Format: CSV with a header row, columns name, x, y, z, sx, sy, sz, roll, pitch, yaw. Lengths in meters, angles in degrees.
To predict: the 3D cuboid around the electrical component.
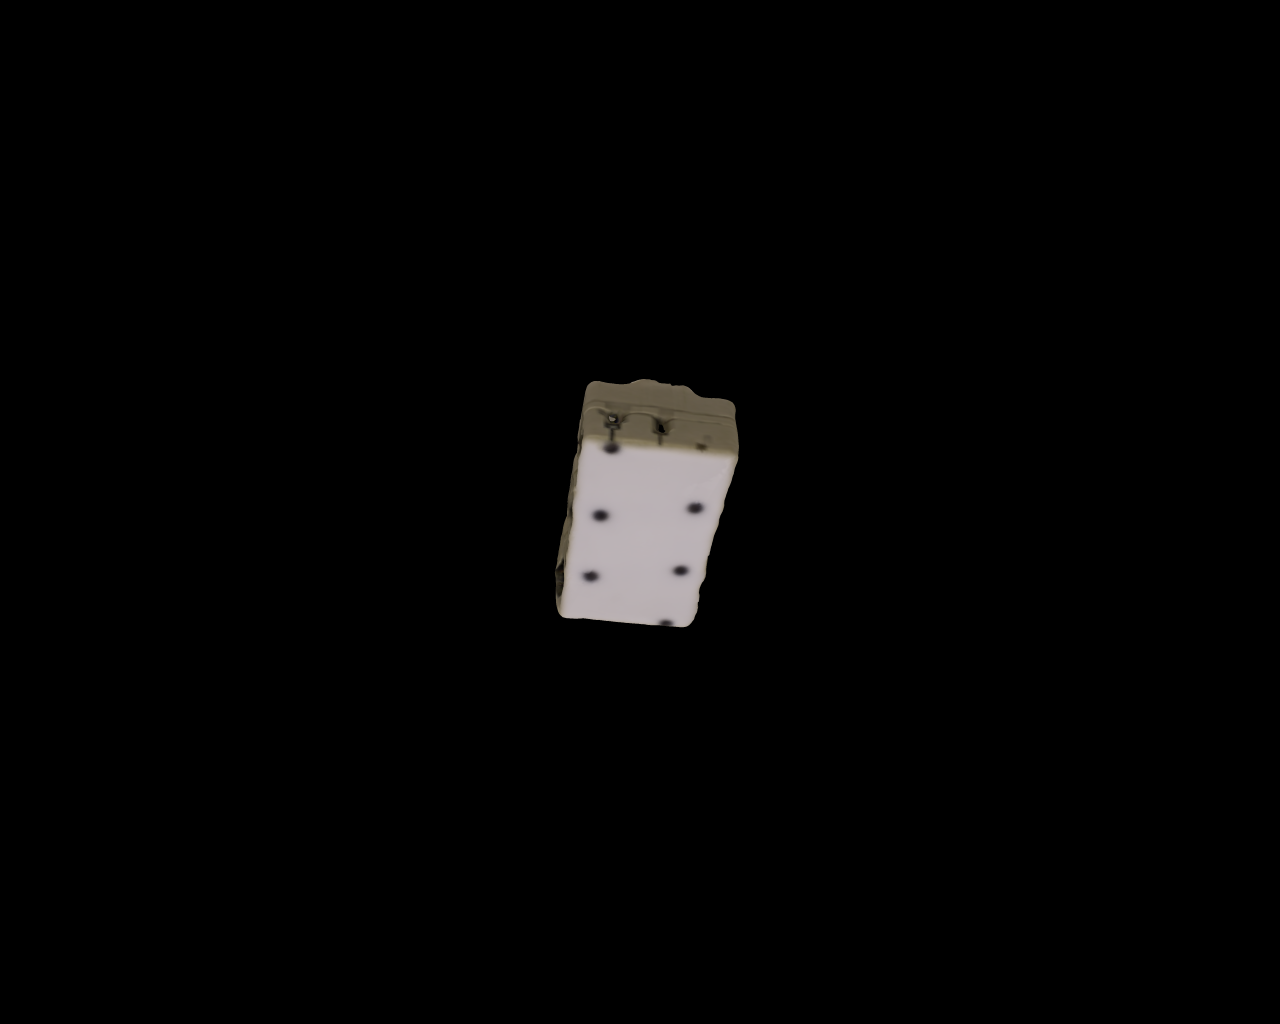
name,x,y,z,sx,sy,sz,roll,pitch,yaw
electrical component,0.001,-0.003,0.650,0.089,0.150,0.062,7,43,-7
